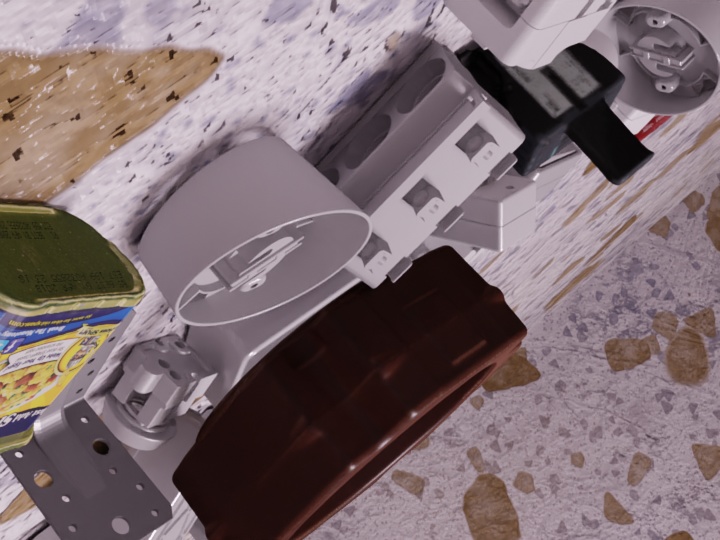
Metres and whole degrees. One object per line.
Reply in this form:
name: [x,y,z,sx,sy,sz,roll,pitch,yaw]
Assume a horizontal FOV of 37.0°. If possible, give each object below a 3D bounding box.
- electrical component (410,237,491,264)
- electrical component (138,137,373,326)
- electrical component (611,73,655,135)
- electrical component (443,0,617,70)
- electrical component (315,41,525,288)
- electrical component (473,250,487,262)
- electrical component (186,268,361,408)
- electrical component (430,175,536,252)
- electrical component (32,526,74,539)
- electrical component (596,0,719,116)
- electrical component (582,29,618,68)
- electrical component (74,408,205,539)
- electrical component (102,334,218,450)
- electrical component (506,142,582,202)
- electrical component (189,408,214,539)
electrical component: [0.053,-0.015,0.838,0.121,0.063,0.079,-46,167,21]
electrical component: [-0.052,-0.014,0.510,0.099,0.064,0.099,-39,168,-10]
electrical component: [0.204,-0.144,0.856,0.061,0.061,0.096,-49,166,33]
electrical component: [0.090,-0.140,0.541,0.089,0.050,0.055,-28,161,-48]
electrical component: [0.024,-0.053,0.582,0.121,0.063,0.078,-45,-152,17]
electrical component: [0.107,-0.041,0.962,0.062,0.048,0.048,-44,170,-24]
electrical component: [-0.053,0.032,0.688,0.109,0.056,0.108,-35,166,-29]
electrical component: [0.073,-0.062,0.732,0.047,0.083,0.075,-29,125,-45]
electrical component: [-0.222,0.227,0.828,0.099,0.064,0.099,-39,168,-10]
electrical component: [0.219,-0.160,0.771,0.064,0.099,0.099,-44,169,-20]
electrical component: [0.158,-0.144,0.758,0.048,0.048,0.062,-45,174,14]
electrical component: [-0.142,0.152,0.771,0.108,0.056,0.108,-57,170,-9]
electrical component: [-0.123,0.074,0.646,0.055,0.048,0.066,-54,165,19]
electrical component: [0.118,-0.086,0.791,0.096,0.061,0.061,-25,160,-52]
electrical component: [-0.079,0.146,0.890,0.186,0.105,0.060,-45,167,17]
